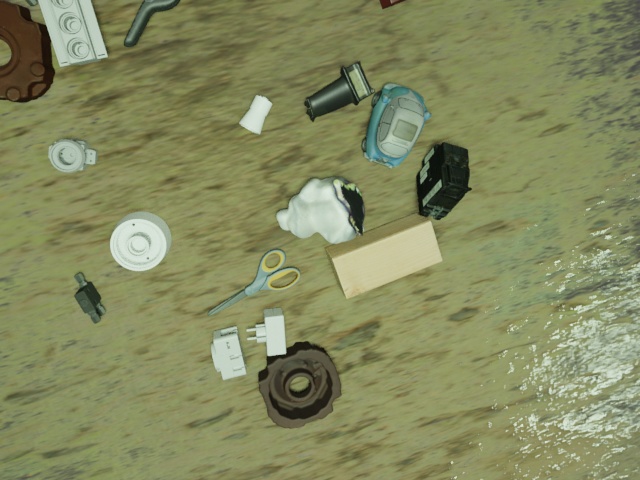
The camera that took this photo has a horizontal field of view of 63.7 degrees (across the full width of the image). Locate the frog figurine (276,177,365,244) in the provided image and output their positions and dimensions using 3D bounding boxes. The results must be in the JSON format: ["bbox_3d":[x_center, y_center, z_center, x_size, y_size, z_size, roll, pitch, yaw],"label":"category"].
[{"bbox_3d":[0.003,-0.051,1.007,0.158,0.125,0.135,-19,119,31],"label":"frog figurine"}]
